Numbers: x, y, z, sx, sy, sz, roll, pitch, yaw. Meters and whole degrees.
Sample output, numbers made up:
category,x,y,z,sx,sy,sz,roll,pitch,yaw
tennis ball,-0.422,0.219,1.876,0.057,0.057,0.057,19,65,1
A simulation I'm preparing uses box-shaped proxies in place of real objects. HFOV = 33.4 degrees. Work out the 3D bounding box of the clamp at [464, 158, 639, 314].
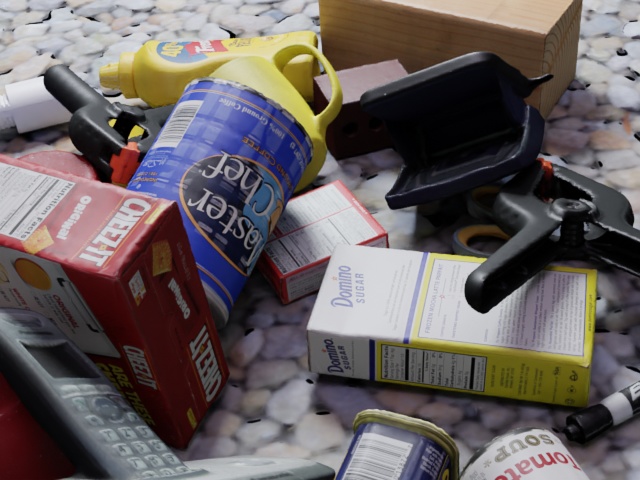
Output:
category,x,y,z,sx,sy,sz,roll,pitch,yaw
clamp,0.156,-0.004,0.697,0.164,0.036,0.210,-1,25,-7

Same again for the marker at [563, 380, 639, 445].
category,x,y,z,sx,sy,sz,roll,pitch,yaw
marker,0.199,0.093,0.651,0.121,0.020,0.020,-23,44,-19

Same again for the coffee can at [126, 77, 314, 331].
category,x,y,z,sx,sy,sz,roll,pitch,yaw
coffee can,-0.079,-0.024,0.722,0.103,0.103,0.140,16,65,23

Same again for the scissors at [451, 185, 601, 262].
category,x,y,z,sx,sy,sz,roll,pitch,yaw
scissors,0.179,0.012,0.749,0.202,0.016,0.096,28,48,34

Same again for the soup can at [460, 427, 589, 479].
category,x,y,z,sx,sy,sz,roll,pitch,yaw
soup can,0.122,0.155,0.550,0.068,0.068,0.102,-17,41,-14

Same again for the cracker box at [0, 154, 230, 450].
category,x,y,z,sx,sy,sz,roll,pitch,yaw
cracker box,-0.173,0.027,0.654,0.214,0.164,0.072,15,52,22

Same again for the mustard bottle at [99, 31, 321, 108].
category,x,y,z,sx,sy,sz,roll,pitch,yaw
mustard bottle,-0.097,-0.147,0.930,0.191,0.058,0.096,-3,24,5

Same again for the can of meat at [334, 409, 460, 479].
category,x,y,z,sx,sy,sz,roll,pitch,yaw
can of meat,0.031,0.151,0.540,0.057,0.102,0.083,12,46,20

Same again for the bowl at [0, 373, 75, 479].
category,x,y,z,sx,sy,sz,roll,pitch,yaw
bowl,-0.200,0.100,0.585,0.162,0.055,0.162,1,26,-1

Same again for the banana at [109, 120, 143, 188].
category,x,y,z,sx,sy,sz,roll,pitch,yaw
banana,-0.133,-0.053,0.843,0.069,0.037,0.198,-18,42,-14

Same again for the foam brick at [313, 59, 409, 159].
category,x,y,z,sx,sy,sz,roll,pitch,yaw
foam brick,0.038,-0.108,0.877,0.078,0.053,0.051,-14,42,-10

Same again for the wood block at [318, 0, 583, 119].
category,x,y,z,sx,sy,sz,roll,pitch,yaw
wood block,0.110,-0.179,0.924,0.206,0.090,0.090,18,45,25

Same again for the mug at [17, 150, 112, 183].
category,x,y,z,sx,sy,sz,roll,pitch,yaw
mug,-0.187,-0.017,0.773,0.093,0.081,0.117,15,44,22

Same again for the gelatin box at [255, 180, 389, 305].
category,x,y,z,sx,sy,sz,roll,pitch,yaw
gelatin box,-0.005,0.001,0.772,0.089,0.030,0.073,-24,44,-16

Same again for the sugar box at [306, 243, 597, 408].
category,x,y,z,sx,sy,sz,roll,pitch,yaw
sugar box,0.086,0.053,0.689,0.176,0.048,0.093,4,38,14

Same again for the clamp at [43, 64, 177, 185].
category,x,y,z,sx,sy,sz,roll,pitch,yaw
clamp,-0.142,-0.084,0.811,0.120,0.039,0.171,7,27,-25
